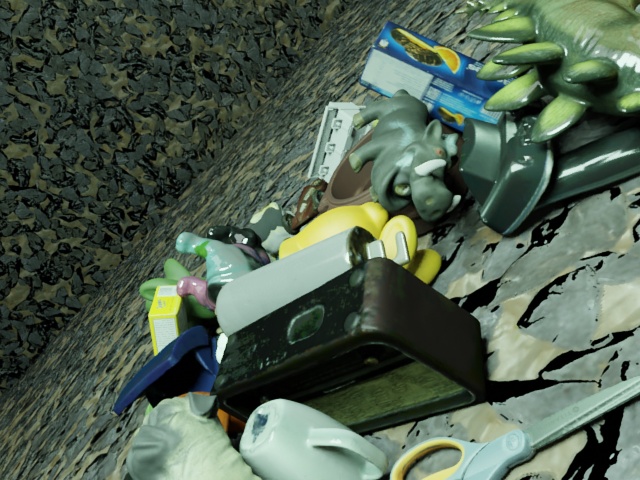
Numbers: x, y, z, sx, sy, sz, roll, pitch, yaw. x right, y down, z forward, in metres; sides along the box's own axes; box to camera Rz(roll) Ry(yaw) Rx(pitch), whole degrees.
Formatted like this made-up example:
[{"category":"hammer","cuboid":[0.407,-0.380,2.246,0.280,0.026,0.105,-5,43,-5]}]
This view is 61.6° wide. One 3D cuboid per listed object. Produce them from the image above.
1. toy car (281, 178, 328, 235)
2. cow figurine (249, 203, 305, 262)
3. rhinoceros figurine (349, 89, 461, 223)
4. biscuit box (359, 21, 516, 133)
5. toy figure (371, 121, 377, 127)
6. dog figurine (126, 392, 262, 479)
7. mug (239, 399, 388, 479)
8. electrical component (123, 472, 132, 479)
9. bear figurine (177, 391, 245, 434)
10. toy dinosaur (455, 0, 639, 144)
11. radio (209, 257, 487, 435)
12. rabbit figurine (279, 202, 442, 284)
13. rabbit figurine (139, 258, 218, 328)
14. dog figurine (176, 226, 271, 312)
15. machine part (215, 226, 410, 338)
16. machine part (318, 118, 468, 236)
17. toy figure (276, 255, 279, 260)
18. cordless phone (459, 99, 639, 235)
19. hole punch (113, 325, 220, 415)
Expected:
[{"category":"toy car","cuboid":[-0.005,-0.075,0.919,0.089,0.053,0.202,-32,10,31]},{"category":"cow figurine","cuboid":[-0.105,0.008,0.954,0.167,0.098,0.068,-38,29,25]},{"category":"rhinoceros figurine","cuboid":[0.094,-0.088,0.574,0.112,0.073,0.190,-20,40,15]},{"category":"biscuit box","cuboid":[0.153,-0.182,0.638,0.059,0.203,0.063,113,-178,-55]},{"category":"toy figure","cuboid":[0.080,-0.182,0.948,0.089,0.082,0.180,-11,1,-19]},{"category":"dog figurine","cuboid":[-0.077,0.227,0.396,0.191,0.121,0.172,36,120,54]},{"category":"mug","cuboid":[-0.006,0.179,0.442,0.109,0.107,0.081,-29,29,45]},{"category":"electrical component","cuboid":[-0.198,0.298,0.676,0.115,0.058,0.134,-39,22,27]},{"category":"bear figurine","cuboid":[-0.111,0.253,0.546,0.120,0.131,0.196,-45,39,10]},{"category":"toy dinosaur","cuboid":[0.246,-0.192,0.505,0.199,0.104,0.472,-16,30,9]},{"category":"radio","cuboid":[0.015,0.111,0.475,0.229,0.131,0.073,-32,33,36]},{"category":"rabbit figurine","cuboid":[0.053,0.046,0.596,0.162,0.121,0.173,-31,39,16]},{"category":"rabbit figurine","cuboid":[-0.218,0.104,0.918,0.170,0.159,0.121,-35,14,44]},{"category":"dog figurine","cuboid":[-0.095,0.063,0.768,0.219,0.191,0.108,22,111,31]},{"category":"machine part","cuboid":[-0.018,0.051,0.529,0.243,0.079,0.079,-23,31,31]},{"category":"machine part","cuboid":[0.103,-0.090,0.726,0.201,0.087,0.201,-22,31,46]},{"category":"toy figure","cuboid":[0.000,-0.001,0.825,0.154,0.057,0.064,-43,60,10]},{"category":"cordless phone","cuboid":[0.236,-0.093,0.518,0.184,0.088,0.147,-19,31,32]},{"category":"hole punch","cuboid":[-0.183,0.167,0.665,0.142,0.092,0.116,-45,28,12]}]
